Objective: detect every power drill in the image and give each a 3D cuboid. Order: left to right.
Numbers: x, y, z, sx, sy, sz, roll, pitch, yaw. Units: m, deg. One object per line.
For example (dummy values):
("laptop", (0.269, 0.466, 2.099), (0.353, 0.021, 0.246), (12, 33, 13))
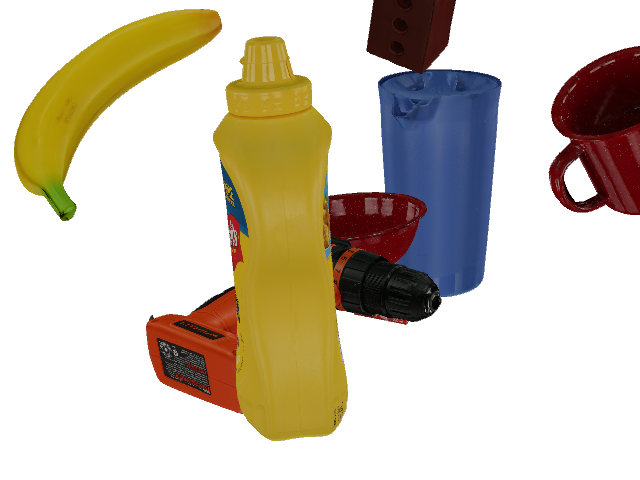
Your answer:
("power drill", (-0.025, 0.058, 0.821), (0.185, 0.057, 0.187), (12, 31, 37))

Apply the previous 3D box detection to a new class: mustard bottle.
("mustard bottle", (-0.020, -0.004, 0.532), (0.058, 0.192, 0.096), (-5, 20, -4))

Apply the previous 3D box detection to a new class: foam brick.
("foam brick", (0.074, -0.182, 0.842), (0.053, 0.078, 0.051), (25, 51, 17))

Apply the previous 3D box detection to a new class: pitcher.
("pitcher", (0.138, -0.069, 1.201), (0.149, 0.243, 0.145), (-5, 22, -9))

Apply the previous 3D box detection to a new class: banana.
("banana", (-0.134, -0.090, 0.667), (0.069, 0.197, 0.037), (27, -35, 4))

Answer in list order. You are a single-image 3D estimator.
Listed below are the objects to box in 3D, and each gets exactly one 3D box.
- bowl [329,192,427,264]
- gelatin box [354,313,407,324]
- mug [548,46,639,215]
("bowl", (0.026, -0.001, 1.042), (0.162, 0.055, 0.162), (-7, 16, 2))
("gelatin box", (0.077, 0.057, 1.335), (0.073, 0.089, 0.030), (10, 31, 25))
("mug", (0.206, -0.064, 0.725), (0.117, 0.081, 0.093), (-40, 34, -6))
